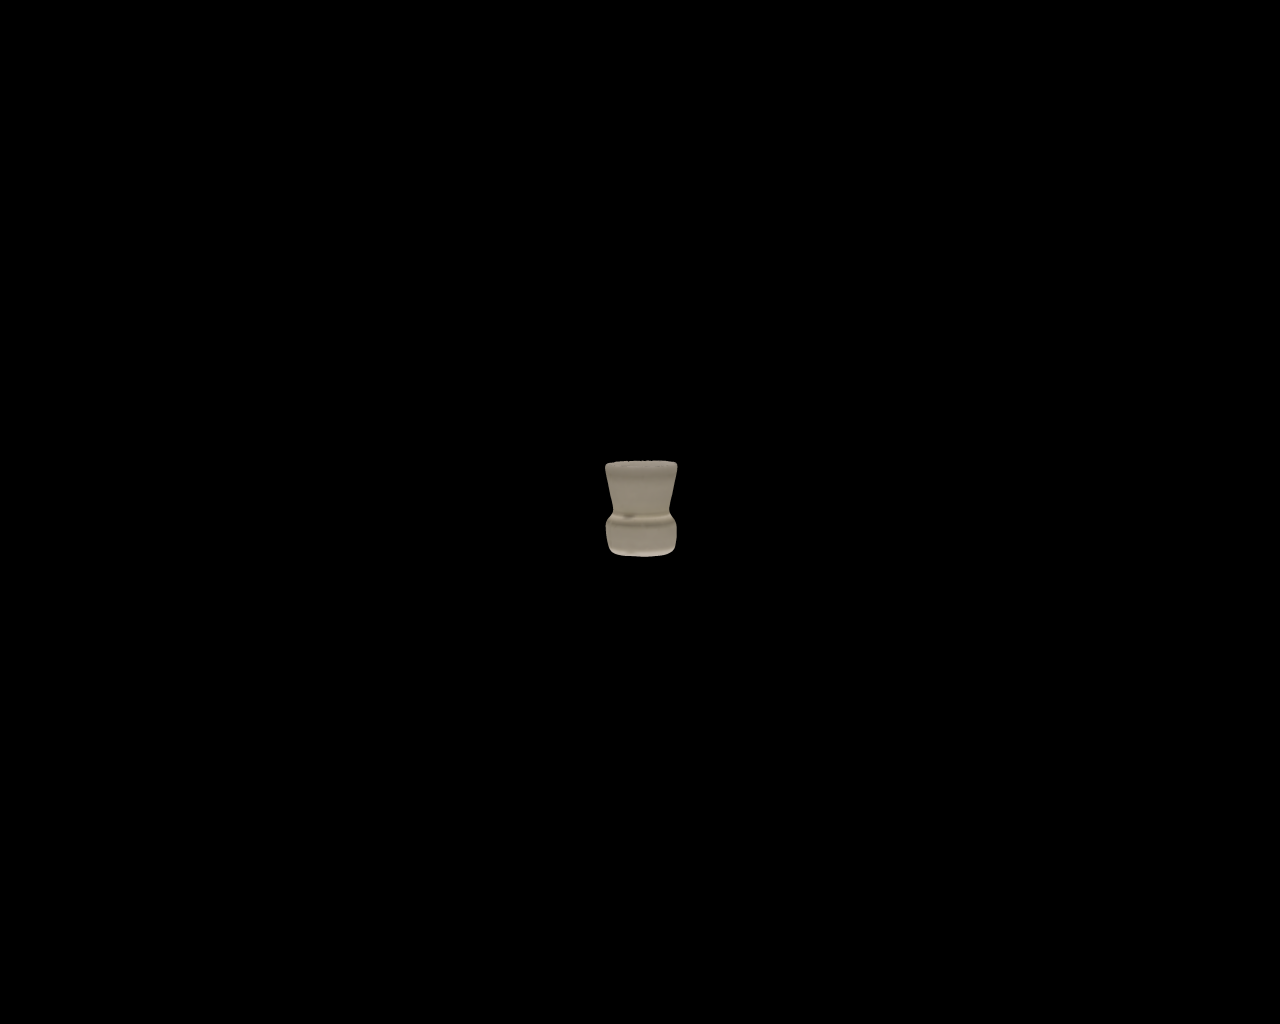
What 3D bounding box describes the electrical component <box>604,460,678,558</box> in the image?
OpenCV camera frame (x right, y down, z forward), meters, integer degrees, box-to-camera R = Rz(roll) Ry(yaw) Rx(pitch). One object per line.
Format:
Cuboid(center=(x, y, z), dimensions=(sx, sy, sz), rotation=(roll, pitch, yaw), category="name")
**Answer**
Cuboid(center=(0.001, -0.003, 0.650), dimensions=(0.045, 0.055, 0.045), rotation=(0, 7, 0), category="electrical component")
